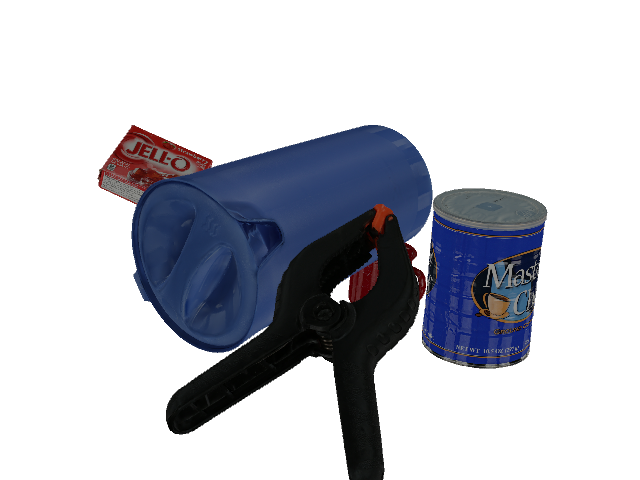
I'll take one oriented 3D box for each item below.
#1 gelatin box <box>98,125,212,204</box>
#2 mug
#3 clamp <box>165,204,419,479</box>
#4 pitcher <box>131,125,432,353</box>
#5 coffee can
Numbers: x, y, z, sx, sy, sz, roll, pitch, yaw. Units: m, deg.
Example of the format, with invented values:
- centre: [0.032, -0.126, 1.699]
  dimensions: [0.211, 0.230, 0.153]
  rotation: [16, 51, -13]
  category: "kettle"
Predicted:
- centre: [-0.160, -0.066, 1.034]
  dimensions: [0.089, 0.073, 0.030]
  rotation: [25, -44, 0]
  category: "gelatin box"
- centre: [0.092, 0.052, 1.470]
  dimensions: [0.117, 0.081, 0.093]
  rotation: [18, 24, 28]
  category: "mug"
- centre: [0.011, 0.056, 0.567]
  dimensions: [0.120, 0.171, 0.039]
  rotation: [27, -26, 22]
  category: "clamp"
- centre: [-0.027, -0.012, 0.859]
  dimensions: [0.149, 0.145, 0.242]
  rotation: [31, 36, 30]
  category: "pitcher"
- centre: [0.150, 0.033, 0.989]
  dimensions: [0.103, 0.140, 0.103]
  rotation: [2, 20, -1]
  category: "coffee can"
